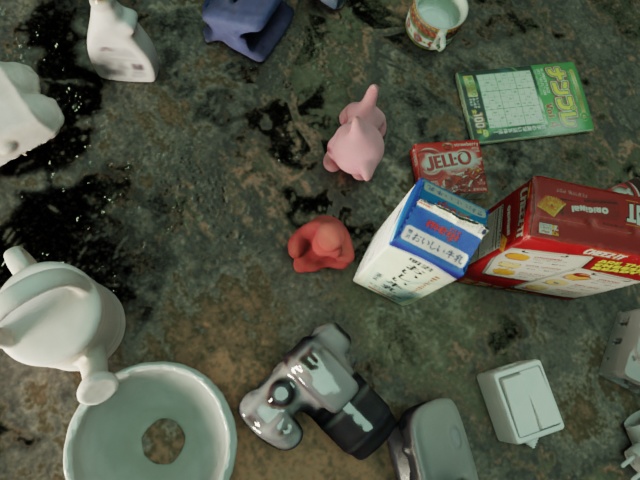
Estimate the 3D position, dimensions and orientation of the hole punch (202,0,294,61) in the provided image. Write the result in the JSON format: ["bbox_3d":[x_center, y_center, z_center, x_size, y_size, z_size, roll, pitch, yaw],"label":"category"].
[{"bbox_3d":[-0.092,-0.301,0.730,0.101,0.091,0.109,28,74,1],"label":"hole punch"}]

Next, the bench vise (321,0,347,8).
[{"bbox_3d":[0.058,-0.406,0.710,0.121,0.219,0.207,19,74,-2],"label":"bench vise"}]

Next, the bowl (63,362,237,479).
[{"bbox_3d":[-0.169,0.212,0.593,0.167,0.074,0.167,2,75,-7],"label":"bowl"}]

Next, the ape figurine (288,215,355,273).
[{"bbox_3d":[0.006,0.002,0.662,0.078,0.092,0.076,30,74,1],"label":"ape figurine"}]

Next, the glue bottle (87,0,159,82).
[{"bbox_3d":[-0.235,-0.240,0.653,0.078,0.173,0.037,3,75,-6],"label":"glue bottle"}]

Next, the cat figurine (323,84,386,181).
[{"bbox_3d":[0.048,-0.126,0.688,0.067,0.117,0.128,18,74,-2],"label":"cat figurine"}]

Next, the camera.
[{"bbox_3d":[0.005,0.178,0.611,0.137,0.100,0.143,45,75,6],"label":"camera"}]

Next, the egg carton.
[{"bbox_3d":[-0.381,-0.136,0.661,0.150,0.069,0.107,-35,82,-14],"label":"egg carton"}]

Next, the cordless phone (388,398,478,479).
[{"bbox_3d":[0.137,0.236,0.569,0.094,0.185,0.147,-14,77,-10],"label":"cordless phone"}]

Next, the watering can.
[{"bbox_3d":[-0.253,0.077,0.556,0.173,0.194,0.101,32,74,2],"label":"watering can"}]
